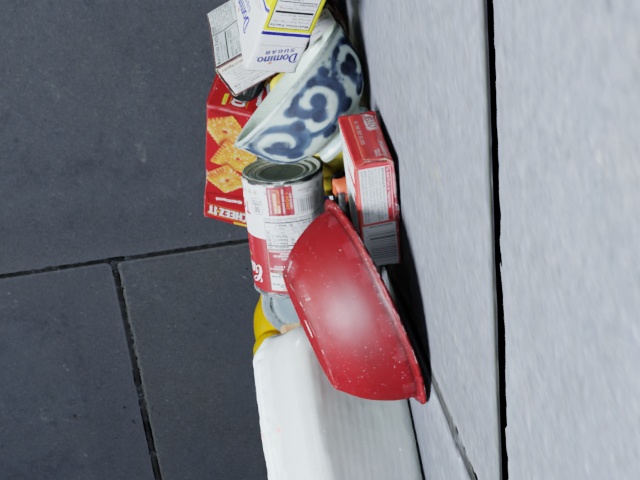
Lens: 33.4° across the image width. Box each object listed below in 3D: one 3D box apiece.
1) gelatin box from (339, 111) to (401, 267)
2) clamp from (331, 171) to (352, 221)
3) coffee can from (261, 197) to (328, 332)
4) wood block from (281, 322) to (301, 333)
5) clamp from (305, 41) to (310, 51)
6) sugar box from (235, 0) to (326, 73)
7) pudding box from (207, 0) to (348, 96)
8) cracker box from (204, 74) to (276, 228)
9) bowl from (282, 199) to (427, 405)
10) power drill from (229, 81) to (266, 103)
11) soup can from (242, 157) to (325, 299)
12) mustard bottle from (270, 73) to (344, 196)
[{"bbox_3d":[0.036,-0.036,0.760,0.073,0.030,0.089,-102,4,-56],"label":"gelatin box"},{"bbox_3d":[0.030,0.013,0.899,0.210,0.036,0.164,85,176,-69],"label":"clamp"},{"bbox_3d":[-0.016,0.016,1.101,0.140,0.102,0.103,-103,6,-50],"label":"coffee can"},{"bbox_3d":[0.025,0.181,0.968,0.090,0.090,0.206,87,173,-59],"label":"wood block"},{"bbox_3d":[-0.008,-0.241,0.835,0.120,0.039,0.171,125,149,-45],"label":"clamp"},{"bbox_3d":[-0.017,-0.203,0.720,0.176,0.048,0.093,117,149,-56],"label":"sugar box"},{"bbox_3d":[-0.039,-0.183,0.906,0.039,0.114,0.090,48,-160,-41],"label":"pudding box"},{"bbox_3d":[-0.090,-0.144,1.295,0.214,0.072,0.164,102,-177,-55],"label":"cracker box"},{"bbox_3d":[0.016,0.054,0.761,0.162,0.055,0.162,156,90,-84],"label":"bowl"},{"bbox_3d":[-0.065,-0.265,1.170,0.187,0.057,0.185,-104,33,-52],"label":"power drill"},{"bbox_3d":[-0.026,-0.012,0.876,0.068,0.068,0.102,-107,10,-66],"label":"soup can"},{"bbox_3d":[-0.005,-0.088,0.974,0.096,0.058,0.191,53,173,7],"label":"mustard bottle"}]
